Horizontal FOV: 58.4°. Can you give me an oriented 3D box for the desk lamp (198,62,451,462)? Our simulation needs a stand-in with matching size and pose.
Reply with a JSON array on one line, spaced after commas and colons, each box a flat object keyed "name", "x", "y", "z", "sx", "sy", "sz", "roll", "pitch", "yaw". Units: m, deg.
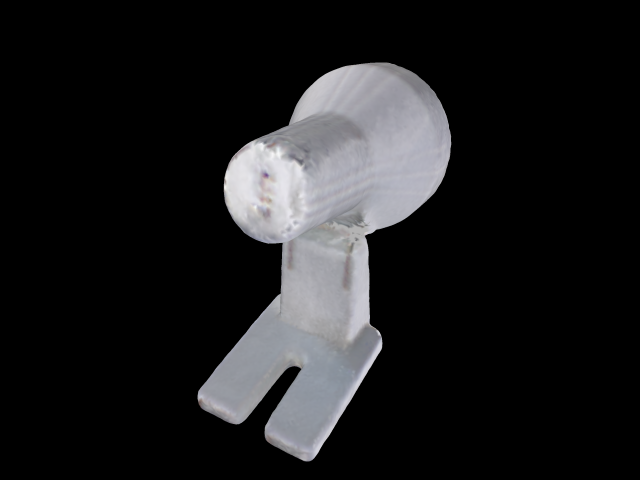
[{"name": "desk lamp", "x": 0.004, "y": 0.001, "z": 0.400, "sx": 0.117, "sy": 0.214, "sz": 0.203, "roll": 17, "pitch": 41, "yaw": 21}]
